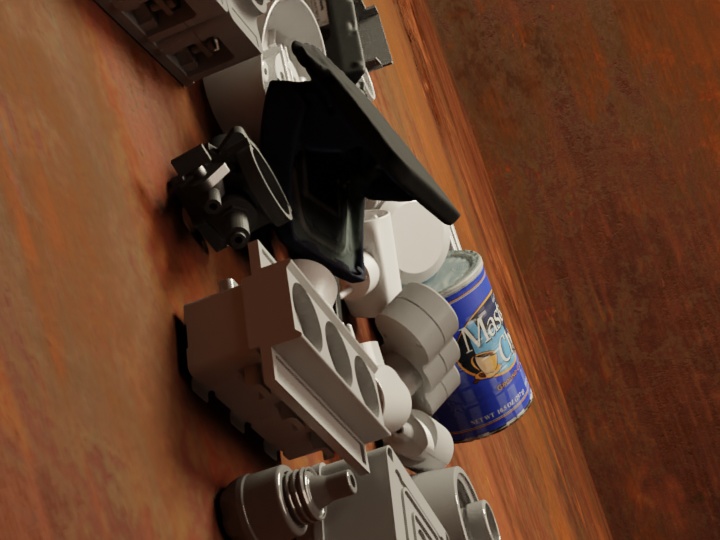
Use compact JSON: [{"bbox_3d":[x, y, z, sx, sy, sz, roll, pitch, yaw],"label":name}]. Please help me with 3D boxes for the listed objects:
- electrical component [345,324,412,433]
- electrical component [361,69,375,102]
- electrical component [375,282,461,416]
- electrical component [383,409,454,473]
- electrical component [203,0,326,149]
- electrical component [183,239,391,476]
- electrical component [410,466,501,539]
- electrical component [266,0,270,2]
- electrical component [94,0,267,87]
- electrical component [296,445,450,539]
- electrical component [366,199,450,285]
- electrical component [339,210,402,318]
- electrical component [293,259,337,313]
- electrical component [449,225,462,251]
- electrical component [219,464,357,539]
[{"bbox_3d":[0.000,0.073,0.727,0.077,0.043,0.079,26,45,-73],"label":"electrical component"},{"bbox_3d":[-0.019,-0.164,0.977,0.066,0.055,0.048,-4,74,-77],"label":"electrical component"},{"bbox_3d":[0.036,0.076,0.835,0.052,0.073,0.138,34,-24,25],"label":"electrical component"},{"bbox_3d":[0.041,0.129,0.817,0.081,0.043,0.043,45,29,-64],"label":"electrical component"},{"bbox_3d":[-0.059,-0.124,0.711,0.099,0.064,0.099,48,34,-48],"label":"electrical component"},{"bbox_3d":[-0.037,0.052,0.551,0.121,0.063,0.078,54,20,-53],"label":"electrical component"},{"bbox_3d":[0.071,0.198,0.798,0.108,0.060,0.108,-19,90,-78],"label":"electrical component"},{"bbox_3d":[-0.078,-0.190,0.747,0.035,0.061,0.035,-19,90,-78],"label":"electrical component"},{"bbox_3d":[-0.110,-0.180,0.592,0.150,0.062,0.089,42,31,-65],"label":"electrical component"},{"bbox_3d":[0.011,0.162,0.604,0.078,0.057,0.113,-96,162,-47],"label":"electrical component"},{"bbox_3d":[0.033,-0.029,0.920,0.051,0.080,0.080,7,-55,58],"label":"electrical component"},{"bbox_3d":[0.000,0.000,0.828,0.079,0.043,0.077,-33,118,-58],"label":"electrical component"},{"bbox_3d":[-0.036,0.027,0.637,0.055,0.045,0.045,-90,157,-55],"label":"electrical component"},{"bbox_3d":[0.060,-0.010,1.034,0.057,0.078,0.113,22,49,-78],"label":"electrical component"},{"bbox_3d":[-0.032,0.106,0.495,0.035,0.061,0.035,-19,90,-78],"label":"electrical component"}]
